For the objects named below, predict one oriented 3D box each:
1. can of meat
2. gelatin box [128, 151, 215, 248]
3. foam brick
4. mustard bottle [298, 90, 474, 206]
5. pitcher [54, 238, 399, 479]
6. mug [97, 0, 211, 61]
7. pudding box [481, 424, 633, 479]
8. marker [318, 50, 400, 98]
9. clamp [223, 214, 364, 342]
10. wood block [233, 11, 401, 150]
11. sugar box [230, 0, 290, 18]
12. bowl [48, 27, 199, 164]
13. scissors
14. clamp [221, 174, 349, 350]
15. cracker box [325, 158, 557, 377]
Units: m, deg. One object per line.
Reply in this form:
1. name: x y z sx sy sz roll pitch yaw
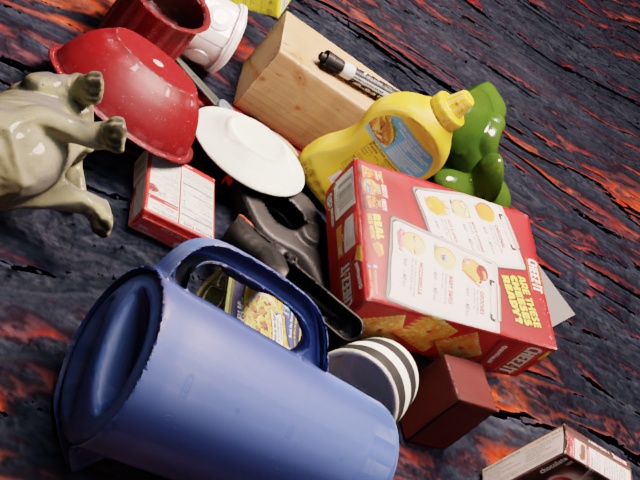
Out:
1. can of meat: -0.062 0.084 0.888 0.083 0.058 0.102 32 37 -25
2. gelatin box: -0.132 -0.033 0.958 0.073 0.030 0.089 28 37 -28
3. foam brick: 0.116 0.151 0.992 0.051 0.078 0.053 19 42 -33
4. mustard bottle: 0.075 -0.097 1.095 0.096 0.192 0.058 49 31 -17
5. pitcher: -0.055 0.117 0.780 0.242 0.149 0.145 30 42 -30
6. mug: -0.173 -0.223 1.065 0.093 0.082 0.117 5 52 -45
7. pudding box: 0.220 0.226 0.996 0.090 0.114 0.039 31 40 -21
8. marker: 0.048 -0.171 1.145 0.121 0.020 0.020 25 39 -28
9. clamp: -0.030 0.030 0.938 0.120 0.039 0.172 44 1 -32
10. wood block: 0.017 -0.146 1.186 0.206 0.090 0.090 32 36 -20
11. sugar box: -0.115 -0.301 1.181 0.176 0.048 0.093 15 35 7
12. bowl: -0.164 -0.143 0.970 0.162 0.055 0.162 39 15 -13
13. scissors: -0.086 -0.131 1.125 0.096 0.016 0.202 -10 63 -54
14. clamp: -0.007 0.001 1.048 0.210 0.036 0.164 46 37 4
15. cracker box: 0.112 0.030 1.029 0.213 0.072 0.164 16 50 -26
